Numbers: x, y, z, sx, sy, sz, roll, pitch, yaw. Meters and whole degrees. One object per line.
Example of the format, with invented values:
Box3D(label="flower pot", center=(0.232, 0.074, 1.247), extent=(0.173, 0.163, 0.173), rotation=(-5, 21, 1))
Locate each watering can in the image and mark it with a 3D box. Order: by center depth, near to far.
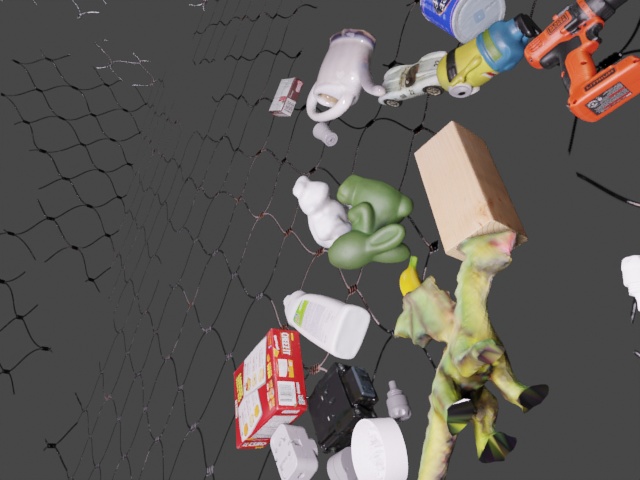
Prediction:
Box3D(label="watering can", center=(0.073, -0.387, 1.198), extent=(0.348, 0.103, 0.226), rotation=(5, 74, 60))

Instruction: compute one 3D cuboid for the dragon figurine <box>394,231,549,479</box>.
Box3D(label="dragon figurine", center=(0.175, 0.171, 0.729), extent=(0.404, 0.122, 0.247), rotation=(-66, 24, 22))

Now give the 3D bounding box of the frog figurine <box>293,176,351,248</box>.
Box3D(label="frog figurine", center=(0.003, -0.053, 1.053), extent=(0.120, 0.158, 0.141), rotation=(-46, 38, 31))
